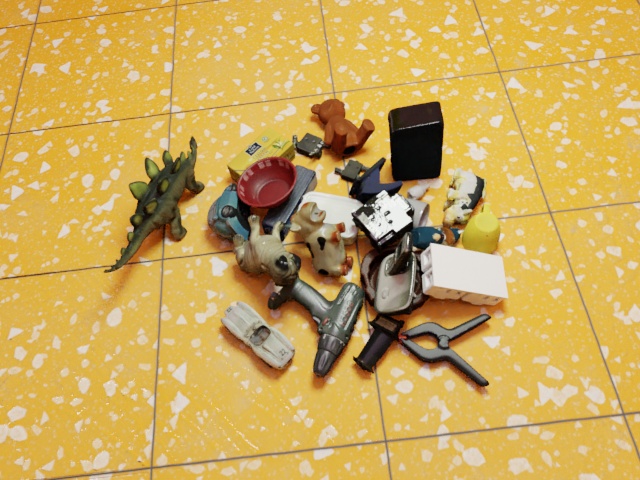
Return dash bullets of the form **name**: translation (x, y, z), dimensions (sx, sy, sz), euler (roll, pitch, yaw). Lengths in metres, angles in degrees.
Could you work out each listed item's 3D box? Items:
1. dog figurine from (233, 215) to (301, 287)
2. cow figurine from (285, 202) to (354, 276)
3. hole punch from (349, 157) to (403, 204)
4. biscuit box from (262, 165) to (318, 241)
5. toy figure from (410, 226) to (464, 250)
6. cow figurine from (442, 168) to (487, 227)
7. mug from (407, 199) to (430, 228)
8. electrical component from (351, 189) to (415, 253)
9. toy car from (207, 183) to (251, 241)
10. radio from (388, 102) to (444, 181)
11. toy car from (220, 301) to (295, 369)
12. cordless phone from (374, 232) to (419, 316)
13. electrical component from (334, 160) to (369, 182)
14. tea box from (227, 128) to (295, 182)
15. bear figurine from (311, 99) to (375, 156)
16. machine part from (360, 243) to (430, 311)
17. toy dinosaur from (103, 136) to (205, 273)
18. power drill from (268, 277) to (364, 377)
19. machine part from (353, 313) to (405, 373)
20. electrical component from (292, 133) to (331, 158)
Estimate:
- **dog figurine**: translation (-0.129, 0.059, 1.264), dimensions (0.121, 0.172, 0.191), euler (3, 42, -27)
- **cow figurine**: translation (-0.003, -0.004, 1.283), dimensions (0.127, 0.194, 0.085), euler (-7, 29, 20)
- **hole punch**: translation (0.141, -0.133, 1.373), dimensions (0.116, 0.142, 0.092), euler (-38, 86, -10)
- **biscuit box**: translation (-0.078, -0.098, 1.406), dimensions (0.063, 0.059, 0.202), euler (22, 65, 17)
- **toy figure**: translation (0.285, -0.006, 1.310), dimensions (0.154, 0.057, 0.064), euler (-1, 29, -32)
- **cow figurine**: translation (0.367, -0.097, 1.366), dimensions (0.098, 0.068, 0.167), euler (17, 64, 7)
- **mug**: translation (0.209, -0.056, 1.354), dimensions (0.107, 0.080, 0.109), euler (20, 75, 25)
- **electrical component**: translation (0.159, -0.051, 1.288), dimensions (0.134, 0.058, 0.115), euler (-34, 68, -8)
- **toy car**: translation (-0.239, -0.064, 1.381), dimensions (0.103, 0.109, 0.162), euler (-18, 51, 15)
- **radio**: translation (0.243, -0.242, 1.364), dimensions (0.131, 0.229, 0.073), euler (-6, 60, 7)
- **toy car**: translation (-0.145, 0.217, 1.240), dimensions (0.202, 0.056, 0.073), euler (36, 70, 21)
- **cordless phone**: translation (0.176, 0.076, 1.156), dimensions (0.089, 0.184, 0.146), euler (11, 63, 3)
- **electrical component**: translation (0.089, -0.189, 1.464), dimensions (0.094, 0.021, 0.063), euler (20, 65, 16)
- **tea box**: translation (-0.159, -0.217, 1.475), dimensions (0.098, 0.068, 0.169), euler (35, 70, 20)
- **bear figurine**: translation (0.058, -0.334, 1.491), dimensions (0.120, 0.132, 0.196), euler (-9, 65, -19)
- **machine part**: translation (0.181, 0.093, 1.281), dimensions (0.179, 0.056, 0.179), euler (-2, 62, 3)
- **toy dinosaur**: translation (-0.406, -0.093, 1.355), dimensions (0.105, 0.198, 0.471), euler (9, 61, 13)
- **power drill**: translation (-0.018, 0.173, 1.241), dimensions (0.207, 0.085, 0.232), euler (26, 65, 22)
- **machine part**: translation (0.128, 0.229, 1.212), dimensions (0.084, 0.039, 0.139), euler (20, 67, 36)
- **electrical component**: translation (-0.030, -0.264, 1.502), dimensions (0.102, 0.045, 0.078), euler (31, 69, 19)
